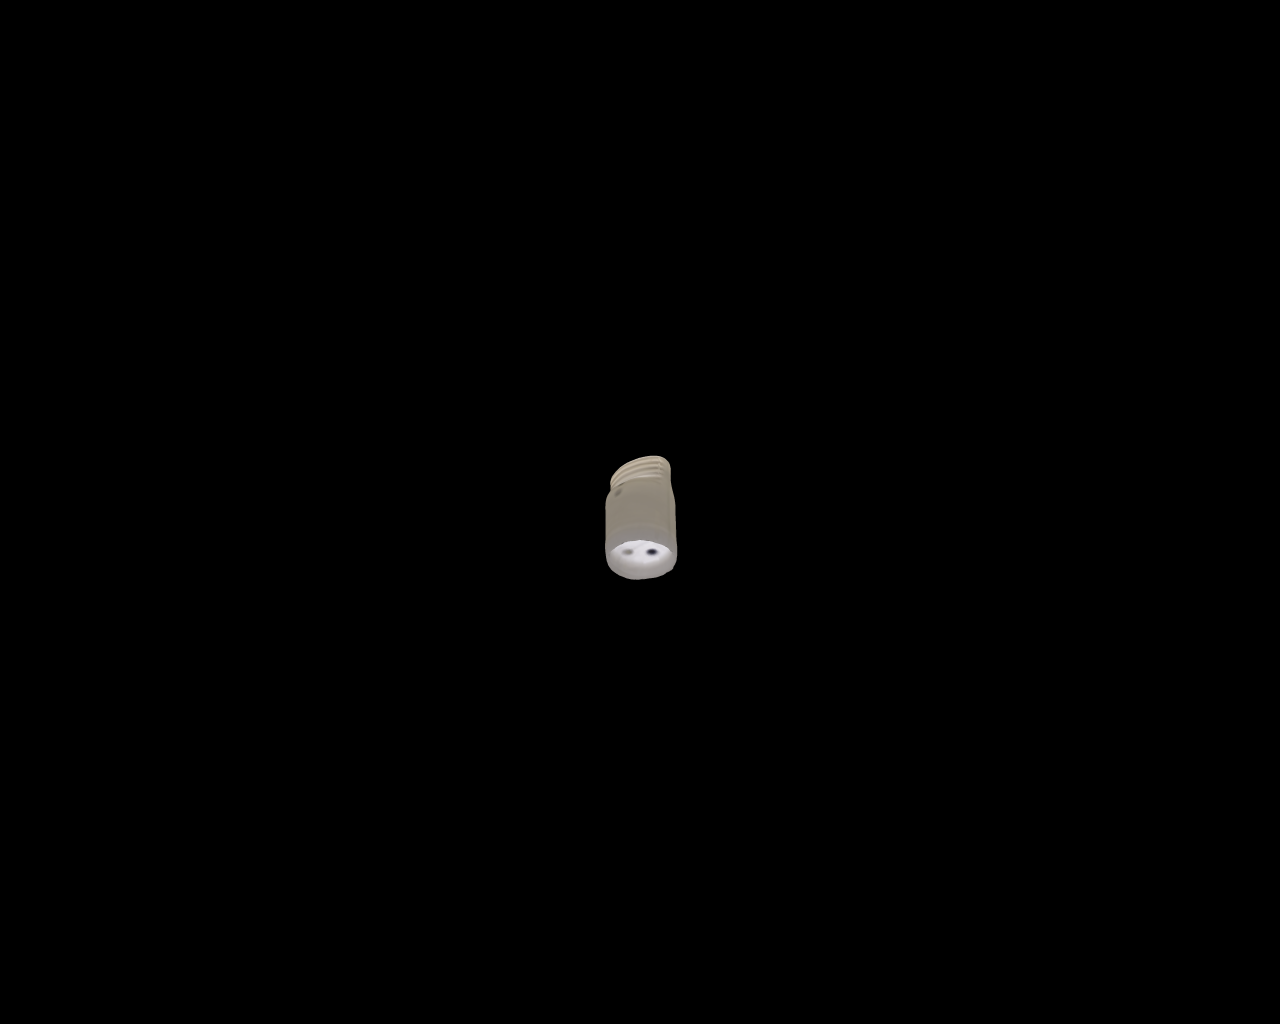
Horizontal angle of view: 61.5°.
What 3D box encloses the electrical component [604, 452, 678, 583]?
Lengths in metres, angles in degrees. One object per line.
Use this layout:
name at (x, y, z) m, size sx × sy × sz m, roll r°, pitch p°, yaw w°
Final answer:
electrical component at (0.001, -0.003, 0.650) m, size 0.043 × 0.081 × 0.043 m, roll 0°, pitch -38°, yaw 0°
